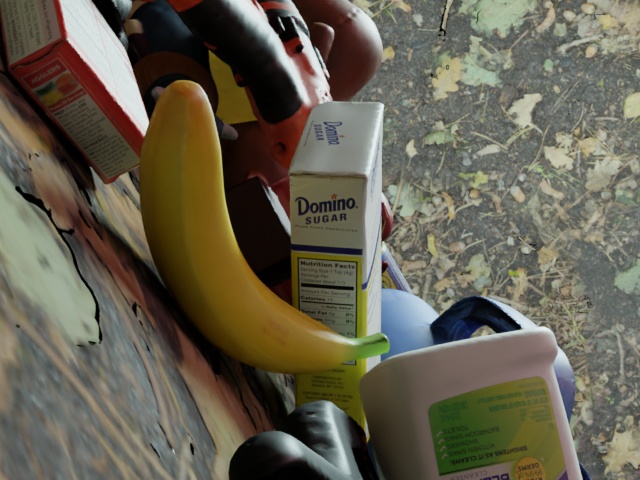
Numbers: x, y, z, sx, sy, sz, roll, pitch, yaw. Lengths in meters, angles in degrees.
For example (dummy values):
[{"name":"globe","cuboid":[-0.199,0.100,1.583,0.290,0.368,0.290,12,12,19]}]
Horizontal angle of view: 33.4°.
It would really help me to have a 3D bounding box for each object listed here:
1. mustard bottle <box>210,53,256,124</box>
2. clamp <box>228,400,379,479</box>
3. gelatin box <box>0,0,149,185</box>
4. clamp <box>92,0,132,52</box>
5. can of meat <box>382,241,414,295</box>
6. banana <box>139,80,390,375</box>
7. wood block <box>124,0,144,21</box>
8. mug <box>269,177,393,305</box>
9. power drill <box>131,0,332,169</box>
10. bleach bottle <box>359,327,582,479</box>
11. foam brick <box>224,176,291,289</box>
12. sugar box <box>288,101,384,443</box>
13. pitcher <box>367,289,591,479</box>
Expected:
[{"name":"mustard bottle","cuboid":[-0.086,-0.142,0.993,0.096,0.058,0.191,34,7,-8]},{"name":"clamp","cuboid":[0.018,0.128,0.421,0.164,0.036,0.210,64,2,-3]},{"name":"gelatin box","cuboid":[-0.107,-0.078,0.457,0.073,0.030,0.089,57,7,-48]},{"name":"clamp","cuboid":[-0.138,-0.160,0.575,0.171,0.039,0.120,-118,-175,-69]},{"name":"can of meat","cuboid":[0.037,0.058,1.000,0.084,0.102,0.057,59,4,-15]},{"name":"banana","cuboid":[-0.037,0.011,0.486,0.037,0.069,0.197,49,-3,46]},{"name":"wood block","cuboid":[-0.127,-0.222,0.796,0.091,0.090,0.206,64,3,16]},{"name":"mug","cuboid":[-0.005,0.001,0.719,0.081,0.117,0.093,58,23,12]},{"name":"power drill","cuboid":[-0.059,-0.148,0.623,0.187,0.057,0.184,42,20,-52]},{"name":"bleach bottle","cuboid":[0.095,0.173,0.499,0.068,0.102,0.251,125,-47,-65]},{"name":"foam brick","cuboid":[-0.042,0.001,0.625,0.051,0.053,0.078,64,4,9]},{"name":"sugar box","cuboid":[0.010,0.021,0.589,0.093,0.048,0.176,-75,164,-59]},{"name":"pitcher","cuboid":[0.072,0.116,0.687,0.243,0.149,0.145,-121,-171,-65]}]
